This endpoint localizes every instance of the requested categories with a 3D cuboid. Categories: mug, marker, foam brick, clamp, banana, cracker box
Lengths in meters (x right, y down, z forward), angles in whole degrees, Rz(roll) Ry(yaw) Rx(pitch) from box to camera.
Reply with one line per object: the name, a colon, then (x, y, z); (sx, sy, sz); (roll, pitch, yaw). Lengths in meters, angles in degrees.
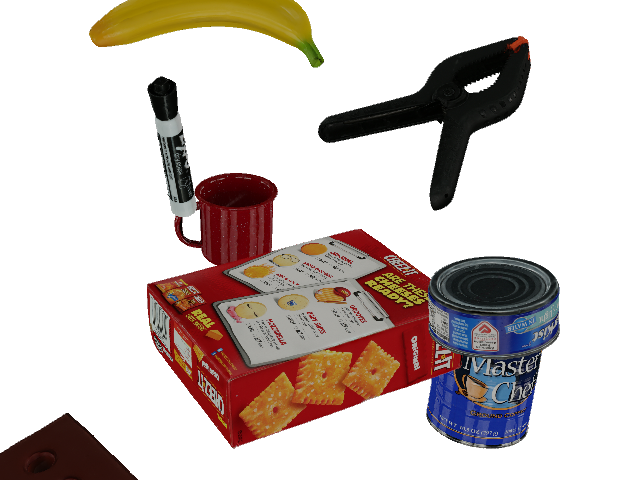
mug: (-0.107, -0.020, 1.210); (0.117, 0.081, 0.093); (-7, 30, -15)
marker: (-0.102, -0.064, 0.737); (0.020, 0.020, 0.121); (0, -42, 3)
foam brick: (-0.111, 0.128, 0.482); (0.052, 0.051, 0.078); (-31, 44, -31)
clamp: (0.124, -0.116, 0.979); (0.209, 0.036, 0.165); (-33, 48, -14)
banana: (-0.093, -0.189, 0.902); (0.198, 0.069, 0.037); (4, -33, 0)
cracker box: (-0.014, 0.073, 0.882); (0.213, 0.072, 0.164); (-14, 30, -26)

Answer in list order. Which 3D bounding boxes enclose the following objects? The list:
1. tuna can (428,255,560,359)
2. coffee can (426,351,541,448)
tuna can: (0.113, 0.042, 0.696); (0.086, 0.034, 0.086); (-4, 24, 2)
coffee can: (0.162, 0.115, 1.038); (0.103, 0.140, 0.103); (5, 23, -2)
